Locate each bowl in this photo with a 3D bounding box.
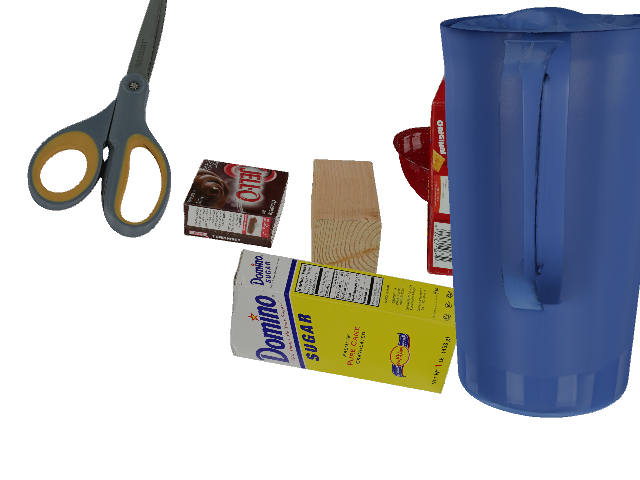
[{"bbox_3d":[0.156,-0.075,1.207,0.162,0.055,0.162,8,26,-4],"label":"bowl"}]

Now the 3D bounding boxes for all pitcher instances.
[{"bbox_3d":[0.136,-0.017,0.650,0.149,0.243,0.145,-9,17,-24],"label":"pitcher"}]

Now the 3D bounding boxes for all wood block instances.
[{"bbox_3d":[0.033,-0.035,1.531,0.091,0.090,0.206,3,27,-3],"label":"wood block"}]

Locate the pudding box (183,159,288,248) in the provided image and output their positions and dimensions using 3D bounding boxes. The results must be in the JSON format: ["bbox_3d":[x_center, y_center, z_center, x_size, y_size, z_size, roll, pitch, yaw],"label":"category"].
[{"bbox_3d":[-0.082,-0.038,1.058,0.090,0.039,0.113,8,29,1],"label":"pudding box"}]

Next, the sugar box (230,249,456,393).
[{"bbox_3d":[0.018,0.066,0.846,0.176,0.048,0.093,8,-44,2],"label":"sugar box"}]

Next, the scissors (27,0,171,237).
[{"bbox_3d":[-0.140,-0.091,0.690,0.096,0.202,0.016,-3,-29,-12],"label":"scissors"}]

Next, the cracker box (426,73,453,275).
[{"bbox_3d":[0.150,-0.085,0.993,0.072,0.164,0.213,5,27,14],"label":"cracker box"}]
